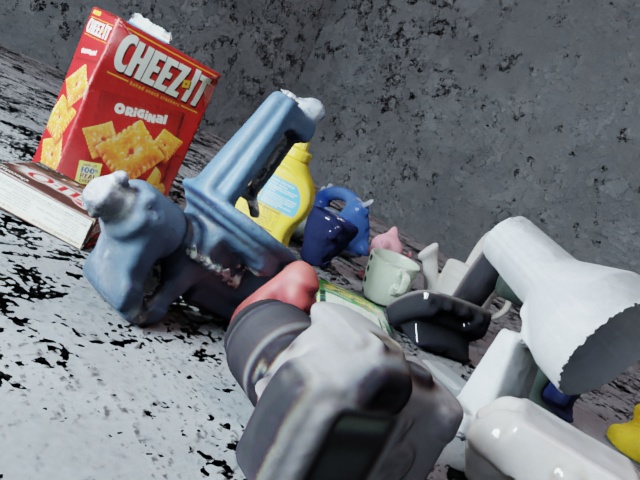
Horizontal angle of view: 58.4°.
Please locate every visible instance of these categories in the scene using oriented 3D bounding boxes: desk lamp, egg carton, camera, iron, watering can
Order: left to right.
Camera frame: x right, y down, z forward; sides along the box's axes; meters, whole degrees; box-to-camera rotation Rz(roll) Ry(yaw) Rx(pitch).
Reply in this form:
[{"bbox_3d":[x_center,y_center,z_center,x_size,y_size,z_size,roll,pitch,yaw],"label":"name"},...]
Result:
[{"bbox_3d":[0.006,0.090,0.385,0.144,0.101,0.136,20,10,-39],"label":"camera"},{"bbox_3d":[0.026,-0.060,1.265,0.119,0.141,0.257,21,10,-35],"label":"iron"},{"bbox_3d":[0.250,0.068,0.982,0.173,0.194,0.100,23,8,-22],"label":"watering can"},{"bbox_3d":[0.194,0.094,0.560,0.118,0.213,0.202,20,10,-39],"label":"desk lamp"},{"bbox_3d":[0.189,0.188,0.458,0.150,0.069,0.107,30,8,20],"label":"egg carton"}]

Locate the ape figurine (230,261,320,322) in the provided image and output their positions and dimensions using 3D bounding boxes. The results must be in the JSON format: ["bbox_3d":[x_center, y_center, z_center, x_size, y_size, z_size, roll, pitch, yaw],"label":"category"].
[{"bbox_3d":[-0.032,0.061,0.483,0.078,0.092,0.075,19,11,-45],"label":"ape figurine"}]

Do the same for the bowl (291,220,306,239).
[{"bbox_3d":[-0.068,-0.048,1.126,0.167,0.075,0.167,26,8,-4],"label":"bowl"}]

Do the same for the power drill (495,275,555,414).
[{"bbox_3d":[0.304,0.132,0.693,0.229,0.208,0.076,29,8,18],"label":"power drill"}]

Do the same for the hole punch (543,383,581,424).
[{"bbox_3d":[0.320,0.187,0.812,0.108,0.091,0.101,28,8,7],"label":"hole punch"}]

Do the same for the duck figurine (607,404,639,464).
[{"bbox_3d":[0.454,0.260,0.794,0.077,0.086,0.105,30,8,21],"label":"duck figurine"}]

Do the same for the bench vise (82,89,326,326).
[{"bbox_3d":[-0.075,-0.031,0.470,0.121,0.220,0.208,29,8,18],"label":"bench vise"}]

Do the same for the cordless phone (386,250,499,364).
[{"bbox_3d":[0.194,0.069,0.823,0.148,0.185,0.093,21,10,-35],"label":"cordless phone"}]

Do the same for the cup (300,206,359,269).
[{"bbox_3d":[0.009,0.003,0.973,0.092,0.095,0.117,25,8,-11],"label":"cup"}]

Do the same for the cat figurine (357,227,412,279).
[{"bbox_3d":[0.132,0.035,1.087,0.128,0.118,0.067,18,11,-46],"label":"cat figurine"}]
